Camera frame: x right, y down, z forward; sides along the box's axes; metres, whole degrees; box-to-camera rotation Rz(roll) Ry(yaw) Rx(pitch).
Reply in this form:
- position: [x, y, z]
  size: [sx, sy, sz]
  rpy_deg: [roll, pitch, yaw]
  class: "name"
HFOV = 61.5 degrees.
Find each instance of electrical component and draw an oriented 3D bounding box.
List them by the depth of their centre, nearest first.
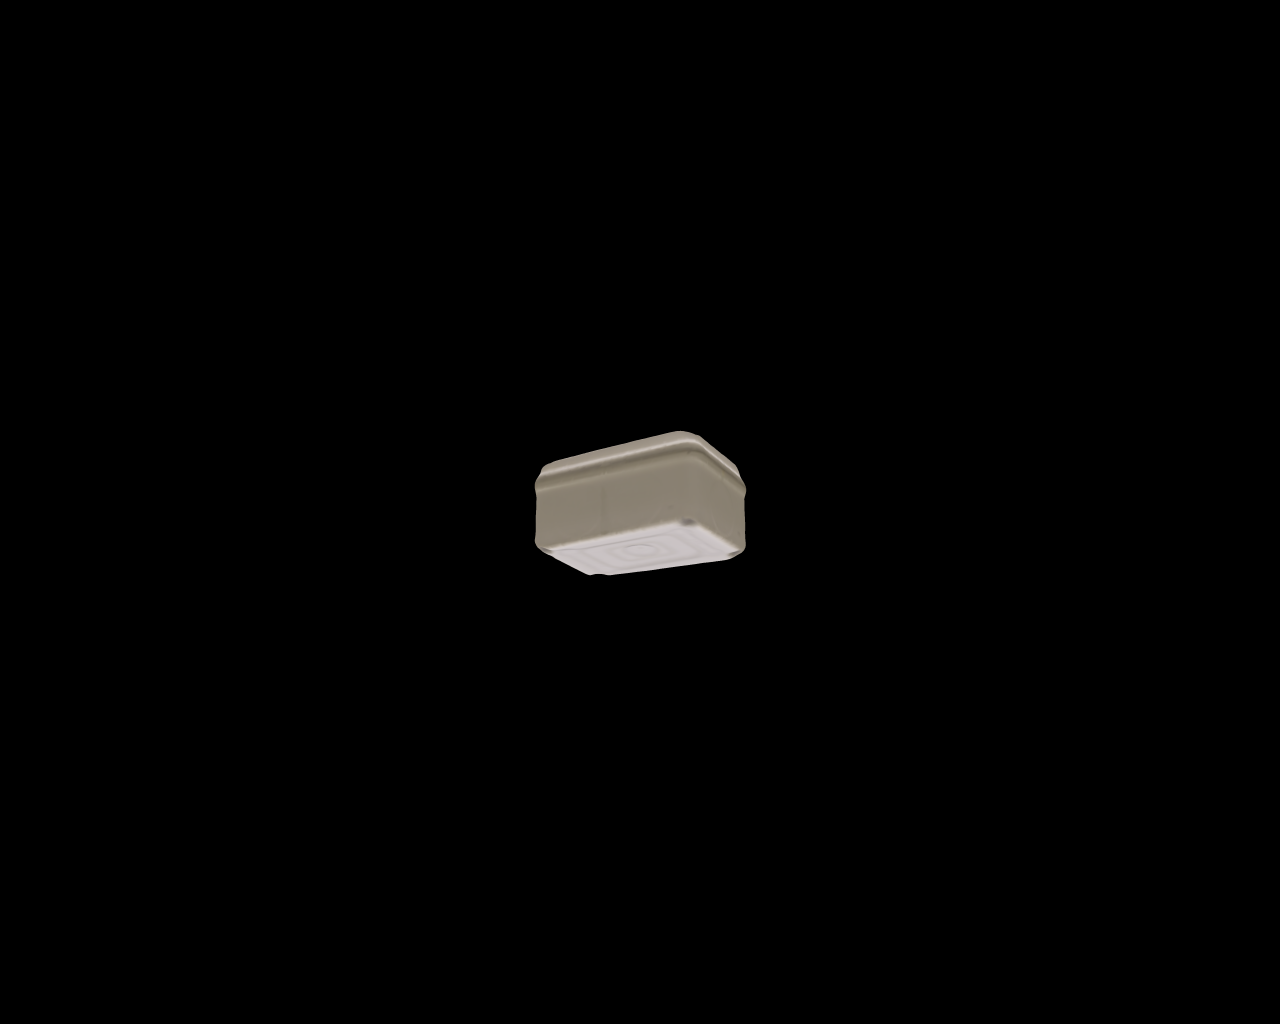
- position: [0.001, -0.003, 0.650]
  size: [0.113, 0.057, 0.078]
  rpy_deg: [-11, -23, 27]
  class: "electrical component"
